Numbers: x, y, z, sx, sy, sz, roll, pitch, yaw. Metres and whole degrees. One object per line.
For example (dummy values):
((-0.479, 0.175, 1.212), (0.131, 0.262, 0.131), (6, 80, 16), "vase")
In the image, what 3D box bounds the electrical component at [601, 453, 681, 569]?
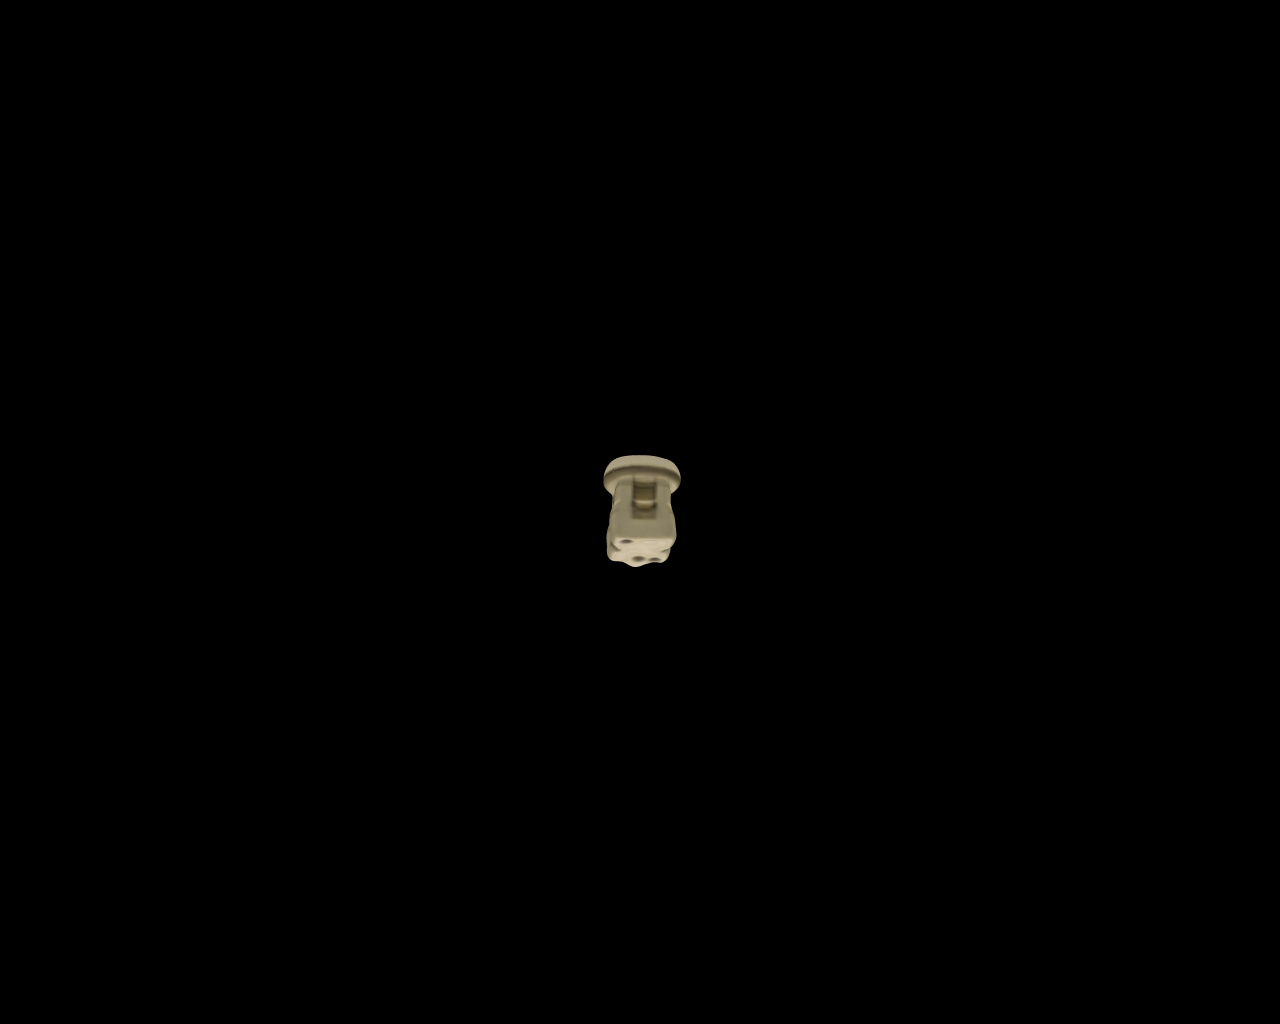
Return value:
((0.001, -0.003, 0.650), (0.048, 0.055, 0.066), (3, -22, -7), "electrical component")
